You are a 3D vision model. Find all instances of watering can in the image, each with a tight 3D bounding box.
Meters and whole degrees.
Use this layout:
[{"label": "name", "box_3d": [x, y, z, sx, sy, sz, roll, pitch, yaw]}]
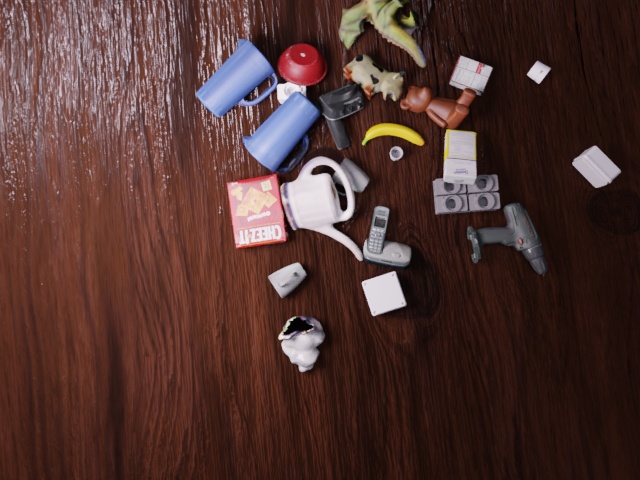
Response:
[{"label": "watering can", "box_3d": [0.005, -0.080, 1.583, 0.224, 0.105, 0.344, -11, 104, 14]}]

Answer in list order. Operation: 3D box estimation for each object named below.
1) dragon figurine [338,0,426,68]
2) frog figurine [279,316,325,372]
[{"label": "dragon figurine", "box_3d": [0.173, -0.683, 1.624, 0.240, 0.122, 0.414, -21, 76, 32]}, {"label": "frog figurine", "box_3d": [-0.046, 0.316, 1.577, 0.138, 0.125, 0.156, -26, 121, -6]}]
